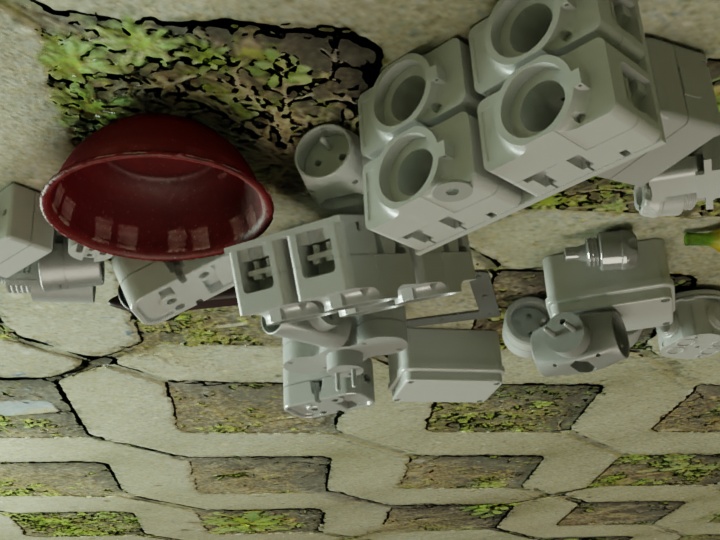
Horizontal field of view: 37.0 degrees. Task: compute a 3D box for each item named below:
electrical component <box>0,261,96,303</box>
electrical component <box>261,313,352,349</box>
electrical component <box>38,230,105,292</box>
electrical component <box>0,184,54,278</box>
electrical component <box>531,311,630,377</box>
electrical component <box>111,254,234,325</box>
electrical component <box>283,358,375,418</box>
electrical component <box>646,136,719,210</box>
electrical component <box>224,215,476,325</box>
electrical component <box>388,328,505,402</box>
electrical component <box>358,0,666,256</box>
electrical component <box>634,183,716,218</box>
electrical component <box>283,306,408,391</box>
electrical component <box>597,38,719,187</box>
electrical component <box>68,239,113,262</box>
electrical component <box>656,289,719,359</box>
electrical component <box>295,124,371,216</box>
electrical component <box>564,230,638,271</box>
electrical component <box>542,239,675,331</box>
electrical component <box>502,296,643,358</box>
[{"bbox_3d":[-0.267,0.006,0.912,0.081,0.043,0.043,2,155,-10],"label":"electrical component"},{"bbox_3d":[-0.040,0.041,1.016,0.077,0.044,0.079,17,149,-36],"label":"electrical component"},{"bbox_3d":[-0.233,-0.011,0.869,0.047,0.055,0.055,-3,156,-9],"label":"electrical component"},{"bbox_3d":[-0.283,-0.035,0.818,0.066,0.047,0.077,-24,148,37],"label":"electrical component"},{"bbox_3d":[0.188,0.061,0.948,0.077,0.043,0.079,-17,152,27],"label":"electrical component"},{"bbox_3d":[-0.146,-0.007,0.862,0.095,0.059,0.053,-27,155,-3],"label":"electrical component"},{"bbox_3d":[-0.035,0.120,1.171,0.095,0.059,0.054,-15,153,24],"label":"electrical component"},{"bbox_3d":[0.242,-0.079,0.797,0.064,0.042,0.081,-7,155,17],"label":"electrical component"},{"bbox_3d":[0.000,0.000,0.831,0.105,0.060,0.186,-14,174,33],"label":"electrical component"},{"bbox_3d":[0.091,0.104,1.154,0.113,0.057,0.078,2,155,-12],"label":"electrical component"},{"bbox_3d":[0.082,-0.096,0.662,0.186,0.105,0.060,-25,147,38],"label":"electrical component"},{"bbox_3d":[0.250,-0.060,0.847,0.061,0.035,0.035,-3,155,-5],"label":"electrical component"},{"bbox_3d":[-0.016,0.085,1.080,0.138,0.073,0.052,-17,152,26],"label":"electrical component"},{"bbox_3d":[0.182,-0.101,0.716,0.061,0.061,0.096,9,152,-26],"label":"electrical component"},{"bbox_3d":[-0.207,-0.034,0.830,0.040,0.046,0.040,-3,155,-1],"label":"electrical component"},{"bbox_3d":[0.336,0.054,1.085,0.080,0.051,0.080,-3,155,-1],"label":"electrical component"},{"bbox_3d":[0.004,-0.072,0.777,0.079,0.043,0.077,-12,154,18],"label":"electrical component"},{"bbox_3d":[0.210,-0.016,0.937,0.061,0.035,0.035,-4,155,8],"label":"electrical component"},{"bbox_3d":[0.229,0.020,0.990,0.113,0.057,0.078,-9,155,13],"label":"electrical component"},{"bbox_3d":[0.212,0.060,1.080,0.138,0.052,0.073,-4,156,2],"label":"electrical component"}]
